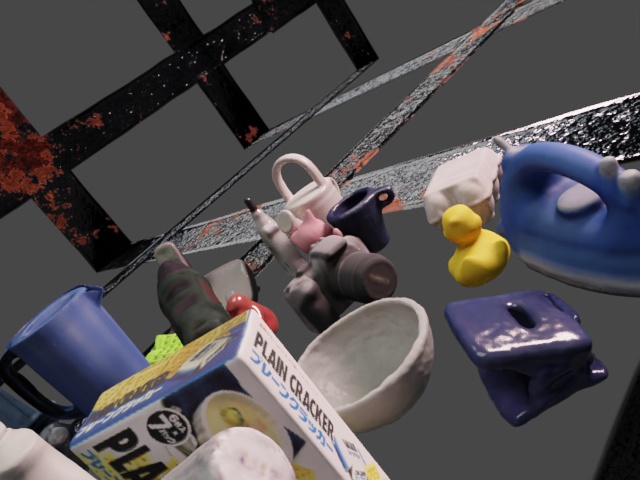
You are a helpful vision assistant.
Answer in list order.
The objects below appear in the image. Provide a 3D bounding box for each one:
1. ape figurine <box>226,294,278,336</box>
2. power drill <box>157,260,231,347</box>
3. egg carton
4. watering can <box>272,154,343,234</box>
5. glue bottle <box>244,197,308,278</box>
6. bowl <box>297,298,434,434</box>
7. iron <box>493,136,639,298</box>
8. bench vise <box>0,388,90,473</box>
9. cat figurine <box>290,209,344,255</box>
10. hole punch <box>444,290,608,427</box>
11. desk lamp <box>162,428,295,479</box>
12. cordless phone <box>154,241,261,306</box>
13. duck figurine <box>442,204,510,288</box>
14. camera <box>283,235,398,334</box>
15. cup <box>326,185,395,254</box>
[{"bbox_3d":[-0.113,0.123,0.894,0.076,0.092,0.077,-44,20,-23],"label":"ape figurine"},{"bbox_3d":[-0.128,0.126,0.728,0.076,0.209,0.229,-39,19,-11],"label":"power drill"},{"bbox_3d":[0.214,-0.075,0.845,0.107,0.069,0.150,-22,23,36],"label":"egg carton"},{"bbox_3d":[-0.015,-0.067,1.030,0.100,0.194,0.173,-29,19,19],"label":"watering can"},{"bbox_3d":[-0.082,-0.006,1.031,0.037,0.173,0.078,-41,19,-15],"label":"glue bottle"},{"bbox_3d":[0.053,0.140,0.589,0.167,0.075,0.167,-31,19,12],"label":"bowl"},{"bbox_3d":[0.261,-0.038,0.556,0.119,0.142,0.257,-37,18,-5],"label":"iron"},{"bbox_3d":[-0.453,0.281,0.898,0.207,0.220,0.121,-26,21,27],"label":"bench vise"},{"bbox_3d":[0.009,0.003,0.937,0.067,0.118,0.127,-43,20,-22],"label":"cat figurine"},{"bbox_3d":[0.172,0.083,0.493,0.101,0.091,0.108,-33,18,7],"label":"hole punch"},{"bbox_3d":[-0.046,0.217,0.350,0.203,0.214,0.118,-30,19,16],"label":"desk lamp"},{"bbox_3d":[-0.210,0.067,1.056,0.147,0.185,0.094,-30,19,16],"label":"cordless phone"},{"bbox_3d":[0.179,0.000,0.695,0.077,0.086,0.104,-25,21,28],"label":"duck figurine"},{"bbox_3d":[0.031,0.053,0.800,0.143,0.101,0.136,-42,19,-20],"label":"camera"},{"bbox_3d":[0.083,-0.031,0.928,0.117,0.095,0.092,-28,20,22],"label":"cup"}]
